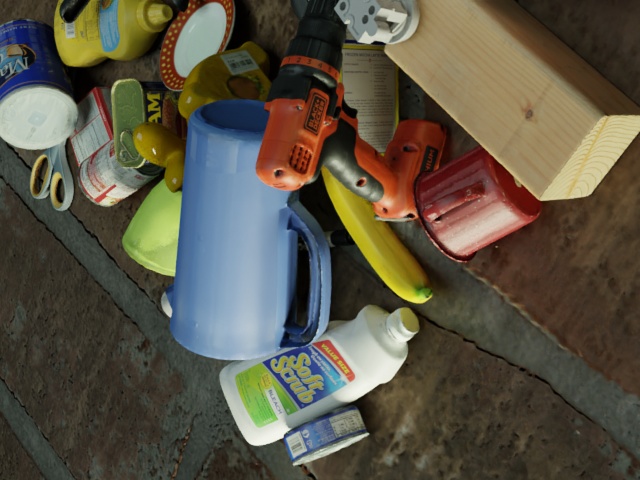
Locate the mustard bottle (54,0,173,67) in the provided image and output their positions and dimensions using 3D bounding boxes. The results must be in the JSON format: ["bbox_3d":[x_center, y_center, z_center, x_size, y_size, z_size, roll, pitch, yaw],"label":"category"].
[{"bbox_3d":[-0.247,-0.266,1.299,0.192,0.058,0.096,2,92,43],"label":"mustard bottle"}]

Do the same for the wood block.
[{"bbox_3d":[0.164,-0.136,0.918,0.206,0.090,0.091,49,124,27],"label":"wood block"}]

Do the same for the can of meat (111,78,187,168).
[{"bbox_3d":[-0.192,-0.137,1.249,0.058,0.083,0.102,2,97,42],"label":"can of meat"}]

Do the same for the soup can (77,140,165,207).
[{"bbox_3d":[-0.243,-0.091,1.313,0.102,0.068,0.068,-27,77,41],"label":"soup can"}]

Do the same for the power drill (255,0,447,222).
[{"bbox_3d":[0.033,-0.109,0.969,0.057,0.187,0.184,4,73,50],"label":"power drill"}]

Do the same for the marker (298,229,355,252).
[{"bbox_3d":[-0.007,0.001,1.142,0.121,0.020,0.020,-7,91,43],"label":"marker"}]

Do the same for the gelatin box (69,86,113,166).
[{"bbox_3d":[-0.289,-0.146,1.374,0.089,0.030,0.073,-29,77,42],"label":"gelatin box"}]

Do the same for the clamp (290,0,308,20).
[{"bbox_3d":[-0.018,-0.275,1.100,0.120,0.039,0.171,-31,75,41],"label":"clamp"}]

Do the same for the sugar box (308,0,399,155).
[{"bbox_3d":[0.033,-0.165,1.032,0.048,0.093,0.176,3,97,43],"label":"sugar box"}]

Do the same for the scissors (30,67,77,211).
[{"bbox_3d":[-0.343,-0.123,1.436,0.096,0.016,0.202,50,126,24],"label":"scissors"}]

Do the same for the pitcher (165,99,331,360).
[{"bbox_3d":[-0.072,-0.009,1.066,0.145,0.149,0.243,-120,31,-59],"label":"pitcher"}]

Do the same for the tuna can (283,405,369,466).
[{"bbox_3d":[0.006,0.203,1.113,0.086,0.085,0.034,-35,71,40],"label":"tuna can"}]

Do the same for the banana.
[{"bbox_3d":[0.060,-0.004,1.056,0.198,0.037,0.070,53,160,30],"label":"banana"}]

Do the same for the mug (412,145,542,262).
[{"bbox_3d":[0.136,-0.037,0.943,0.082,0.117,0.093,-30,77,35],"label":"mug"}]

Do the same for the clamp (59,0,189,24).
[{"bbox_3d":[-0.231,-0.349,1.246,0.165,0.036,0.210,-8,75,17],"label":"clamp"}]

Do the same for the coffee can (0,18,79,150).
[{"bbox_3d":[-0.370,-0.200,1.365,0.103,0.102,0.140,-53,42,33],"label":"coffee can"}]

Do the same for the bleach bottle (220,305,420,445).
[{"bbox_3d":[0.003,0.129,1.123,0.251,0.067,0.102,-35,72,37],"label":"bleach bottle"}]
